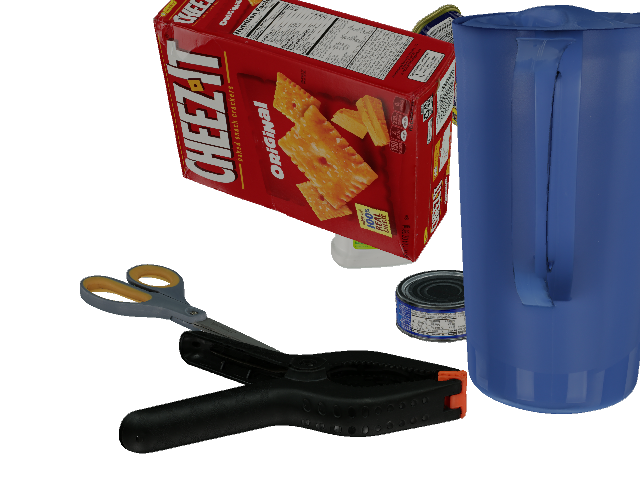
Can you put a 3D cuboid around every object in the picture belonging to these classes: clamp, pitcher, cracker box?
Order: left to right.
[{"bbox_3d":[-0.013,0.092,0.690,0.210,0.036,0.164,-1,15,-1],"label":"clamp"},{"bbox_3d":[-0.011,-0.090,0.797,0.214,0.164,0.072,20,51,20],"label":"cracker box"},{"bbox_3d":[0.143,-0.019,0.652,0.149,0.243,0.145,-9,17,-24],"label":"pitcher"}]

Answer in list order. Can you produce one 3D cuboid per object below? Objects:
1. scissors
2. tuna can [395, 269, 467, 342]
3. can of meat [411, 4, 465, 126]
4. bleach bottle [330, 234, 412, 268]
[{"bbox_3d":[-0.103,0.056,0.884,0.202,0.016,0.096,14,23,17],"label":"scissors"},{"bbox_3d":[0.109,0.056,0.944,0.086,0.034,0.086,-4,21,1],"label":"tuna can"},{"bbox_3d":[0.131,-0.145,0.946,0.057,0.102,0.084,-33,50,-14],"label":"can of meat"},{"bbox_3d":[0.063,-0.096,1.160,0.102,0.251,0.068,-4,25,-7],"label":"bleach bottle"}]
